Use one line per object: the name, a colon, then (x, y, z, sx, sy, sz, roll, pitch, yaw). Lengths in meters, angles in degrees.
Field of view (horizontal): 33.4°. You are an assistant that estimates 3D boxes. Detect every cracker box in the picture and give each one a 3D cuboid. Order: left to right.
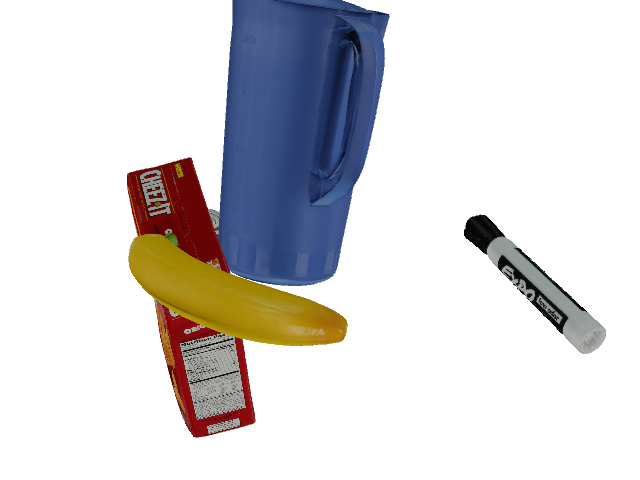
cracker box: (-0.122, 0.058, 1.002, 0.072, 0.164, 0.214, -15, -42, -10)

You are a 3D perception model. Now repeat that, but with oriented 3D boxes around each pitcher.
pitcher: (-0.018, -0.086, 0.911, 0.145, 0.243, 0.149, 10, 14, 10)

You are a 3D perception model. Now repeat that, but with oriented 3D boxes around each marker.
marker: (0.121, 0.021, 0.620, 0.020, 0.020, 0.121, 0, 33, -32)

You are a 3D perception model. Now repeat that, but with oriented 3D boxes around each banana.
banana: (-0.070, 0.028, 0.698, 0.069, 0.037, 0.198, -22, 33, -36)

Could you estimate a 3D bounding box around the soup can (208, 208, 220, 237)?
soup can: (-0.139, 0.022, 1.194, 0.068, 0.102, 0.068, 1, 25, -1)
